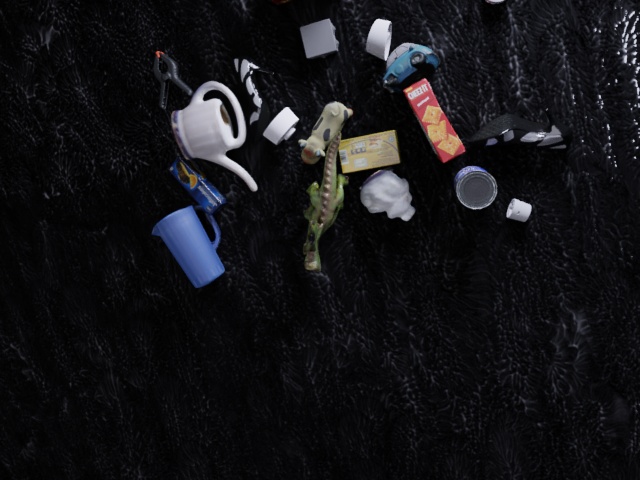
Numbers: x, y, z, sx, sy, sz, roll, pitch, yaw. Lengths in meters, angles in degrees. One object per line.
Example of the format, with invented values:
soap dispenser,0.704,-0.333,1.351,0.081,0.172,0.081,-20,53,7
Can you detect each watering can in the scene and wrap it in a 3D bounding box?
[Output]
watering can,-0.319,-0.293,1.545,0.223,0.105,0.346,-13,97,15

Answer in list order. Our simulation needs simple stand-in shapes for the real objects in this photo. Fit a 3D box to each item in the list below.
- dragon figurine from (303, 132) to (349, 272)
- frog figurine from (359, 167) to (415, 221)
dragon figurine,0.004,-0.071,1.415,0.122,0.249,0.400,9,134,2
frog figurine,0.195,-0.117,1.459,0.138,0.121,0.160,-33,80,-3
